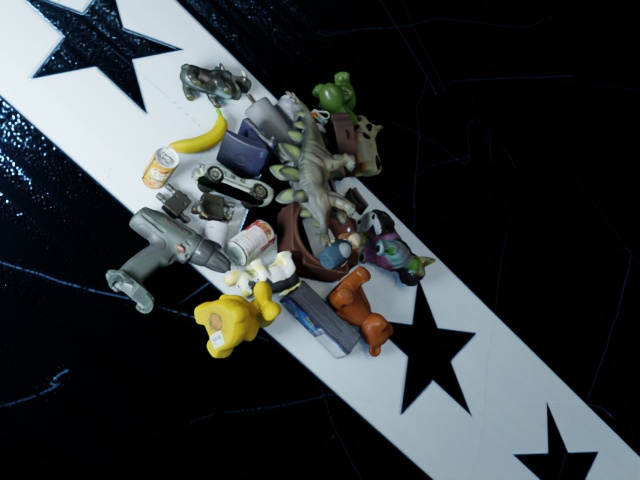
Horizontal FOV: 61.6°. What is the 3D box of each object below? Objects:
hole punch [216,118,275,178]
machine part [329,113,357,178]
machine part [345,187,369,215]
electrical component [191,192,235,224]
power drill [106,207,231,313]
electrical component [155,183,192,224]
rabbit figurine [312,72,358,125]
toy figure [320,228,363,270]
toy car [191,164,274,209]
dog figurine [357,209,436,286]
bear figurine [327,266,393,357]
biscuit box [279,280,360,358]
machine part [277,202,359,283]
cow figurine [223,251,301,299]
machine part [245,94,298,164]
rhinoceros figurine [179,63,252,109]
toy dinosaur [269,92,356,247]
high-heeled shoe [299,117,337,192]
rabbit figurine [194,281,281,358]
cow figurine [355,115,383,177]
[{"bbox_3d":[-0.182,-0.216,1.309,0.116,0.142,0.092,43,47,8],"label":"hole punch"},{"bbox_3d":[0.064,-0.257,1.465,0.056,0.179,0.179,-7,69,-3],"label":"machine part"},{"bbox_3d":[0.085,-0.099,1.488,0.139,0.039,0.084,-32,92,-52],"label":"machine part"},{"bbox_3d":[-0.244,-0.072,1.243,0.102,0.045,0.078,19,59,-26],"label":"electrical component"},{"bbox_3d":[-0.317,0.049,1.110,0.232,0.086,0.207,40,54,-10],"label":"power drill"},{"bbox_3d":[-0.321,-0.081,1.209,0.094,0.021,0.063,43,50,-9],"label":"electrical component"},{"bbox_3d":[0.038,-0.393,1.538,0.170,0.121,0.159,-39,112,-72],"label":"rabbit figurine"},{"bbox_3d":[0.060,0.019,1.294,0.154,0.058,0.064,-37,130,-42],"label":"toy figure"},{"bbox_3d":[-0.207,-0.128,1.279,0.201,0.073,0.056,20,61,-26],"label":"toy car"},{"bbox_3d":[0.213,0.026,1.478,0.219,0.108,0.191,18,55,-32],"label":"dog figurine"},{"bbox_3d":[0.112,0.181,1.315,0.196,0.132,0.120,46,56,0],"label":"bear figurine"},{"bbox_3d":[-0.001,0.187,1.273,0.202,0.059,0.063,46,51,-7],"label":"biscuit box"},{"bbox_3d":[-0.003,-0.004,1.352,0.201,0.087,0.201,14,61,-28],"label":"machine part"},{"bbox_3d":[-0.129,0.092,1.216,0.167,0.068,0.098,-20,83,-21],"label":"cow figurine"},{"bbox_3d":[-0.120,-0.288,1.419,0.079,0.079,0.243,-37,91,-41],"label":"machine part"},{"bbox_3d":[-0.268,-0.402,1.383,0.190,0.073,0.112,1,57,-33],"label":"rhinoceros figurine"},{"bbox_3d":[-0.018,-0.182,1.322,0.198,0.105,0.471,10,54,-20],"label":"toy dinosaur"},{"bbox_3d":[-0.020,-0.217,1.432,0.248,0.086,0.145,62,30,-15],"label":"high-heeled shoe"},{"bbox_3d":[-0.154,0.153,1.142,0.173,0.162,0.122,-1,54,-54],"label":"rabbit figurine"},{"bbox_3d":[0.134,-0.280,1.588,0.127,0.085,0.195,0,71,-37],"label":"cow figurine"}]
